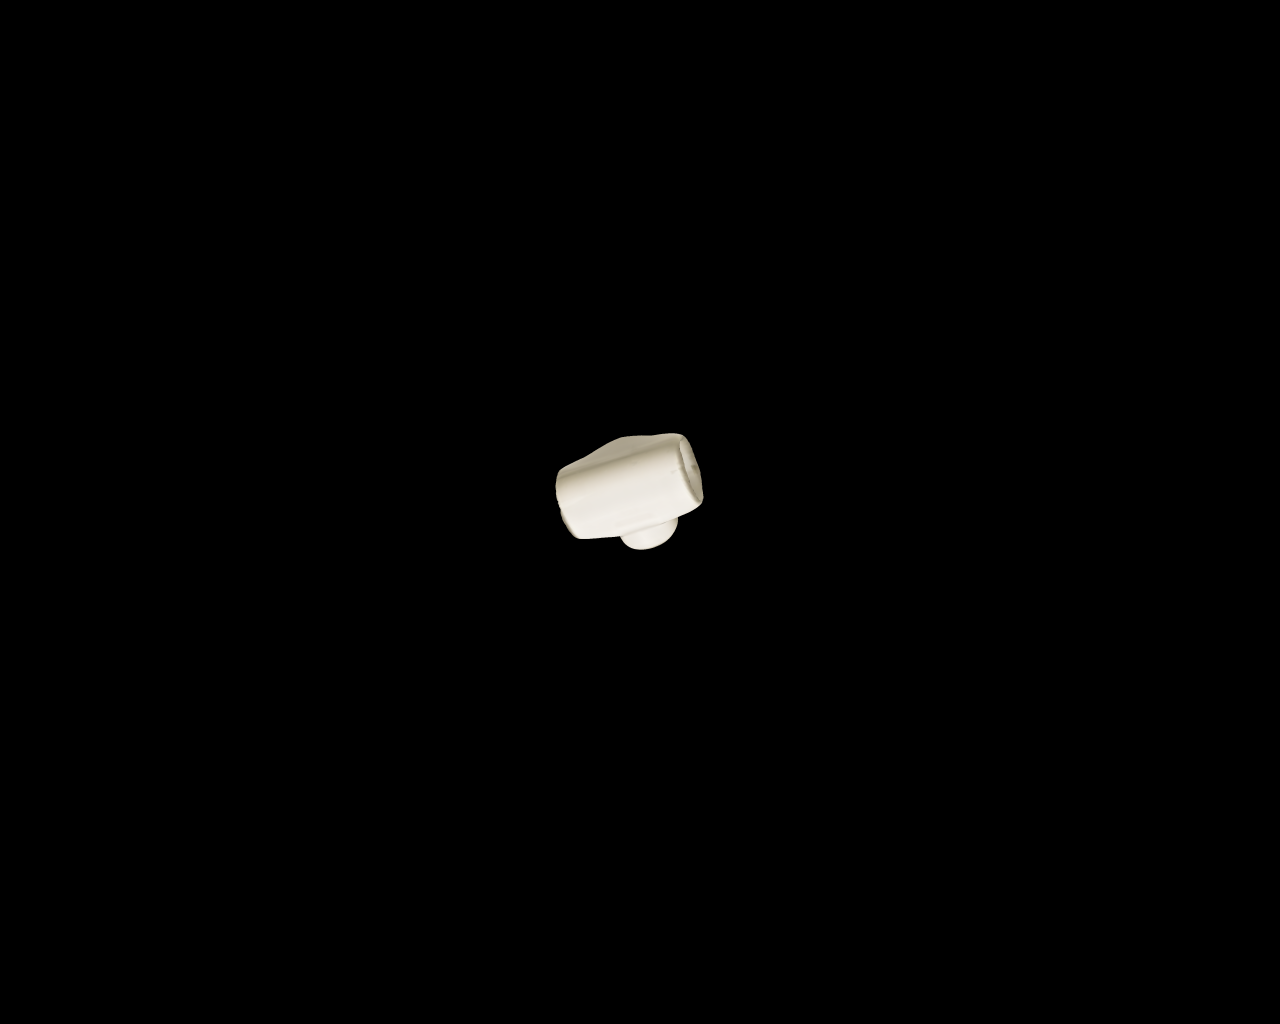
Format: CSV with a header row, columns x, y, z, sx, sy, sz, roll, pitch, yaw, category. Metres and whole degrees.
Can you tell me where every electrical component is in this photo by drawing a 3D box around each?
x,y,z,sx,sy,sz,roll,pitch,yaw,category
0.001,-0.003,0.650,0.077,0.079,0.043,-17,39,14,electrical component
